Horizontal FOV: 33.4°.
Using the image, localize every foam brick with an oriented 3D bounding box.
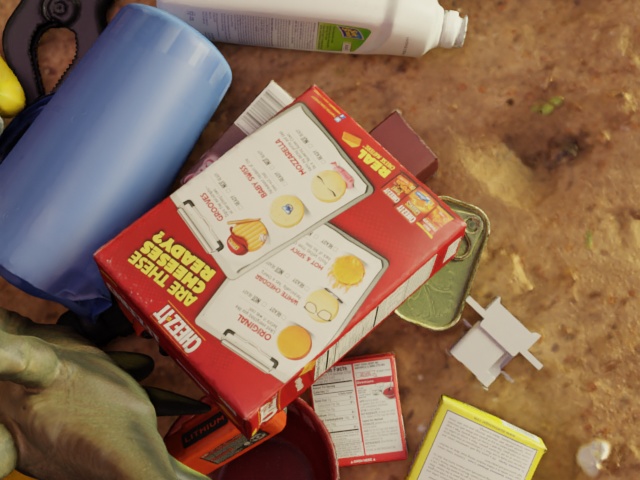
[{"bbox_3d":[0.061,-0.065,0.876,0.051,0.078,0.053,-39,84,3],"label":"foam brick"}]

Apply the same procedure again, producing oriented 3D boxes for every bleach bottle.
[{"bbox_3d":[-0.005,-0.190,0.890,0.251,0.102,0.068,9,81,0],"label":"bleach bottle"}]

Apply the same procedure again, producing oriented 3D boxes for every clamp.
[{"bbox_3d":[-0.213,-0.203,0.932,0.164,0.036,0.210,4,90,0],"label":"clamp"}]

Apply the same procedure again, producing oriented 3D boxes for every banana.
[{"bbox_3d":[-0.285,-0.150,0.901,0.037,0.069,0.198,-26,40,-17],"label":"banana"}]

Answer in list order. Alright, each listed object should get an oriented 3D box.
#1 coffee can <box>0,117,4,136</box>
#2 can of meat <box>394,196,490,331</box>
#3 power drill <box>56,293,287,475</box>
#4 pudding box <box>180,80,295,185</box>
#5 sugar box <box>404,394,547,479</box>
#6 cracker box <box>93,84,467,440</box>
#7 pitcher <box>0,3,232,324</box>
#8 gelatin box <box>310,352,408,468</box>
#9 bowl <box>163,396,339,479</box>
[{"bbox_3d":[-0.329,-0.105,0.816,0.140,0.103,0.103,44,91,0],"label":"coffee can"},{"bbox_3d":[0.096,0.021,0.863,0.057,0.084,0.102,19,88,6],"label":"can of meat"},{"bbox_3d":[-0.121,0.097,0.866,0.184,0.057,0.188,-31,63,11],"label":"power drill"},{"bbox_3d":[-0.060,-0.072,0.882,0.039,0.090,0.113,44,90,4],"label":"pudding box"},{"bbox_3d":[0.106,0.225,0.869,0.093,0.048,0.176,25,92,6],"label":"sugar box"},{"bbox_3d":[-0.027,0.012,0.776,0.213,0.072,0.164,-40,72,-17],"label":"cracker box"},{"bbox_3d":[-0.184,-0.069,0.862,0.149,0.145,0.242,34,79,-13],"label":"pitcher"},{"bbox_3d":[0.031,0.142,0.889,0.073,0.030,0.089,-8,86,6],"label":"gelatin box"},{"bbox_3d":[-0.054,0.200,0.865,0.162,0.055,0.162,-7,67,18],"label":"bowl"}]
